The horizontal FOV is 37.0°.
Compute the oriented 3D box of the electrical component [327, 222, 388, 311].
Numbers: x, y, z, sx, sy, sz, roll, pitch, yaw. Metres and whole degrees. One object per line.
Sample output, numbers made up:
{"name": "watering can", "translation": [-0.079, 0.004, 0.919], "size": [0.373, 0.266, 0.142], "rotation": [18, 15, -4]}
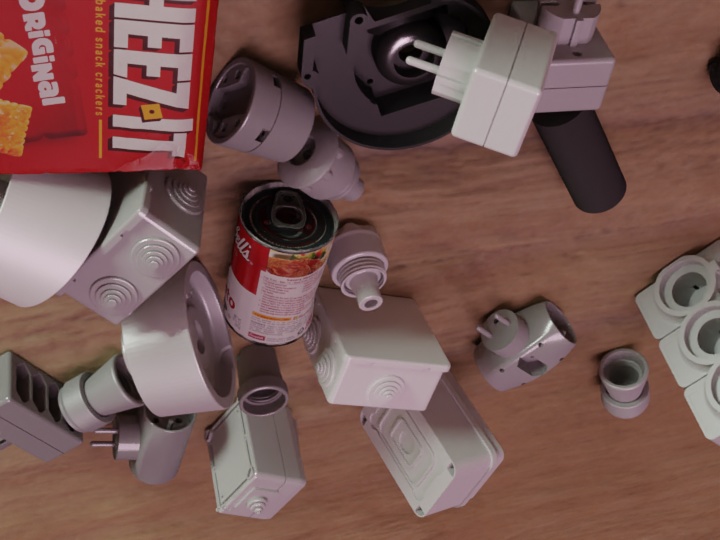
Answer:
{"name": "electrical component", "translation": [0.000, 0.000, 0.778], "size": [0.043, 0.062, 0.043], "rotation": [-12, 144, -9]}

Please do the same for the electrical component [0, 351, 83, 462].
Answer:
{"name": "electrical component", "translation": [-0.271, 0.115, 0.832], "size": [0.076, 0.047, 0.083], "rotation": [-28, 137, 14]}

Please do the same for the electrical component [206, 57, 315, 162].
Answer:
{"name": "electrical component", "translation": [-0.061, -0.096, 0.660], "size": [0.047, 0.055, 0.055], "rotation": [17, 129, -37]}

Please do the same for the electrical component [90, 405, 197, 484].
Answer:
{"name": "electrical component", "translation": [-0.181, 0.138, 0.888], "size": [0.079, 0.044, 0.077], "rotation": [4, 135, -21]}

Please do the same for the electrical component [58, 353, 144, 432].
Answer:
{"name": "electrical component", "translation": [-0.200, 0.096, 0.836], "size": [0.055, 0.045, 0.045], "rotation": [-28, 138, 14]}

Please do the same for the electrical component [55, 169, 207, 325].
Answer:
{"name": "electrical component", "translation": [-0.142, -0.025, 0.680], "size": [0.100, 0.099, 0.048], "rotation": [-39, 121, 24]}

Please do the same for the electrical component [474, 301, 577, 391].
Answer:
{"name": "electrical component", "translation": [0.128, 0.057, 0.897], "size": [0.077, 0.043, 0.079], "rotation": [-37, 134, 23]}

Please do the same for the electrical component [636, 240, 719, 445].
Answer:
{"name": "electrical component", "translation": [0.299, 0.061, 0.874], "size": [0.089, 0.150, 0.062], "rotation": [-38, 136, 23]}

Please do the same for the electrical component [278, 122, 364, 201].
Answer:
{"name": "electrical component", "translation": [-0.021, -0.066, 0.714], "size": [0.048, 0.048, 0.062], "rotation": [-33, 143, 19]}

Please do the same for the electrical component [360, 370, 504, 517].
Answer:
{"name": "electrical component", "translation": [0.060, 0.141, 0.912], "size": [0.057, 0.113, 0.078], "rotation": [-8, 142, -37]}

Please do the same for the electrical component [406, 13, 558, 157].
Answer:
{"name": "electrical component", "translation": [0.064, -0.111, 0.606], "size": [0.077, 0.065, 0.047], "rotation": [20, 134, 3]}

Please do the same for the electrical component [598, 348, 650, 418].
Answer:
{"name": "electrical component", "translation": [0.243, 0.105, 0.985], "size": [0.045, 0.045, 0.055], "rotation": [-18, 139, 2]}

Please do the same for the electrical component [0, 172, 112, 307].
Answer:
{"name": "electrical component", "translation": [-0.203, -0.028, 0.658], "size": [0.064, 0.099, 0.099], "rotation": [22, 127, -28]}

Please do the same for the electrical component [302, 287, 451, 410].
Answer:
{"name": "electrical component", "translation": [0.009, 0.062, 0.824], "size": [0.100, 0.099, 0.048], "rotation": [8, 121, -25]}

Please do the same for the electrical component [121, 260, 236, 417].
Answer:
{"name": "electrical component", "translation": [-0.134, 0.052, 0.765], "size": [0.060, 0.108, 0.108], "rotation": [-13, 139, 6]}

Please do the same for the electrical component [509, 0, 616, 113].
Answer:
{"name": "electrical component", "translation": [0.123, -0.146, 0.653], "size": [0.047, 0.065, 0.076], "rotation": [-5, 138, -12]}

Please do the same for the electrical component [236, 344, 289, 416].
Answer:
{"name": "electrical component", "translation": [-0.080, 0.088, 0.863], "size": [0.040, 0.046, 0.040], "rotation": [-9, 139, -8]}

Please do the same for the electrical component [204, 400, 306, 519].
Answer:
{"name": "electrical component", "translation": [-0.085, 0.165, 0.909], "size": [0.061, 0.096, 0.061], "rotation": [18, 129, -34]}
